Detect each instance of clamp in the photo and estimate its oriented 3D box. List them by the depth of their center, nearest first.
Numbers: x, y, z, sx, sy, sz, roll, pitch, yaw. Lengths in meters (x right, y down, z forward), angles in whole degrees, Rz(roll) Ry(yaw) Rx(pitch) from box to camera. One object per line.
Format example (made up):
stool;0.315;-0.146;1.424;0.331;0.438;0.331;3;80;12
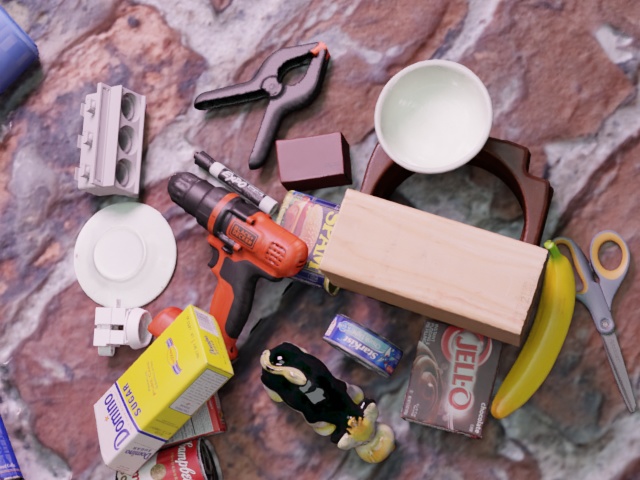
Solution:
clamp;-0.064;-0.178;1.268;0.120;0.039;0.171;40;82;11

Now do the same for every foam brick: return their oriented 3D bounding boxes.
foam brick;-0.006;-0.089;1.230;0.078;0.051;0.053;-7;78;10

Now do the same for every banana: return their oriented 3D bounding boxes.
banana;0.233;0.098;1.138;0.069;0.037;0.198;12;96;-30

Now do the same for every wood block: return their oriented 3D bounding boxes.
wood block;0.116;0.028;1.074;0.206;0.090;0.090;18;81;15

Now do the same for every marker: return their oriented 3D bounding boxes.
marker;-0.102;-0.069;1.261;0.121;0.020;0.020;35;87;15

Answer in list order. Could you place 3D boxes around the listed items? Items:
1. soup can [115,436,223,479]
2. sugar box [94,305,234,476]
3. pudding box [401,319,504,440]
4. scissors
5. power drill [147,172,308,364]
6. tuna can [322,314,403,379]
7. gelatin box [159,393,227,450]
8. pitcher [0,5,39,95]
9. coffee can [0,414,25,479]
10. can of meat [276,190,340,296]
soup can;-0.166;0.265;1.179;0.102;0.068;0.068;-20;75;7
sugar box;-0.172;0.162;1.147;0.176;0.048;0.093;-44;40;17
pudding box;0.145;0.151;1.157;0.090;0.039;0.113;12;81;13
scissors;0.320;0.076;1.150;0.096;0.016;0.202;-31;75;3
power drill;-0.123;0.037;1.192;0.185;0.057;0.188;33;109;20
tuna can;0.047;0.115;1.159;0.086;0.086;0.033;29;82;15
gelatin box;-0.158;0.193;1.212;0.089;0.030;0.073;-18;76;8
pitcher;-0.460;-0.183;1.302;0.243;0.145;0.149;-42;106;-3
coffee can;-0.409;0.229;1.216;0.103;0.102;0.140;-26;75;5
can of meat;-0.008;0.001;1.210;0.084;0.057;0.102;18;82;16
